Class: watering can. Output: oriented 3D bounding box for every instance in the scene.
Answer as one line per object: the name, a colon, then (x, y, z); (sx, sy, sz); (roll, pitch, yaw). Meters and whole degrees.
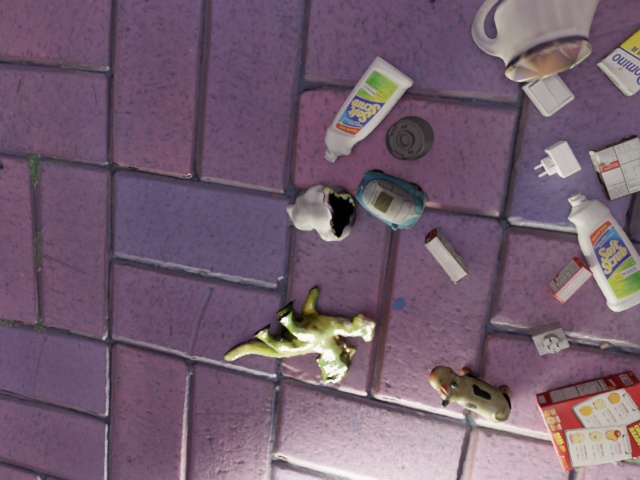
watering can: (0.454, -0.431, 0.965); (0.345, 0.103, 0.227); (-14, 73, 37)

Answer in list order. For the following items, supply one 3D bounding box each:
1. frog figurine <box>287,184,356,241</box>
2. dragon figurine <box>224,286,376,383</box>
frog figurine: (0.004, -0.061, 1.212); (0.158, 0.124, 0.136); (-10, 111, 53)
dragon figurine: (-0.032, 0.270, 1.276); (0.405, 0.124, 0.242); (-38, 98, 27)
